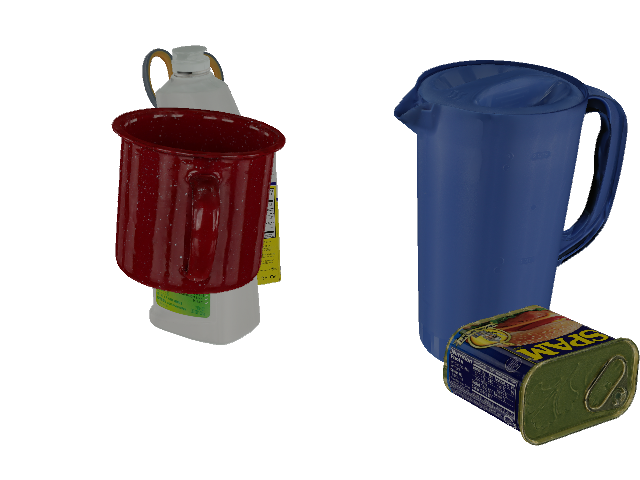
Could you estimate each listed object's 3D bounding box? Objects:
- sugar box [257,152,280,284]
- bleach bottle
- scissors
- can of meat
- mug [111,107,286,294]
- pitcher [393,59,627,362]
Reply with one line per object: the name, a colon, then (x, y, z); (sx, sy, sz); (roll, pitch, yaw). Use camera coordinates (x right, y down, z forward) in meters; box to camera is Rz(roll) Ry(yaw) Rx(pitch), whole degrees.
sugar box: (-0.080, -0.042, 1.325); (0.048, 0.176, 0.093); (-9, 24, -11)
bleach bottle: (-0.107, -0.040, 0.910); (0.103, 0.251, 0.067); (13, 27, 34)
scissors: (-0.118, -0.105, 1.092); (0.096, 0.202, 0.016); (-30, 14, -31)
can of meat: (0.145, 0.085, 0.711); (0.101, 0.057, 0.084); (-11, 20, -30)
mug: (-0.067, -0.018, 0.574); (0.093, 0.081, 0.117); (2, 21, -15)
pitcher: (0.150, -0.019, 0.877); (0.149, 0.243, 0.144); (17, 32, 30)
